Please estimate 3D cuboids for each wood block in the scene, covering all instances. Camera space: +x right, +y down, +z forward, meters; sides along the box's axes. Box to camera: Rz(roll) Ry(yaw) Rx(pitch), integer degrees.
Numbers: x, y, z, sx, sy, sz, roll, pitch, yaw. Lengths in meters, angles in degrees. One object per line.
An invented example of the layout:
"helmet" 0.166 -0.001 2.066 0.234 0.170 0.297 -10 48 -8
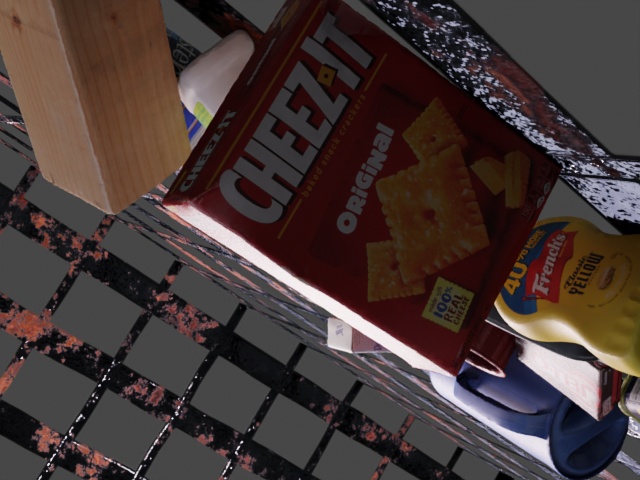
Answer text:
"wood block" -0.170 -0.134 0.783 0.091 0.090 0.206 26 142 31

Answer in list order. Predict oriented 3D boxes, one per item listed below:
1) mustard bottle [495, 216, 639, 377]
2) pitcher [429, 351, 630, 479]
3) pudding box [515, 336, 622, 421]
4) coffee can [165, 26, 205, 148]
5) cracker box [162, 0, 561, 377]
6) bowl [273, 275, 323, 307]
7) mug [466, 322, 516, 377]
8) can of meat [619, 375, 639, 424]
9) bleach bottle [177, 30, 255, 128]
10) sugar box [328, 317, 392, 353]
"mustard bottle" 0.180 0.030 0.773 0.058 0.096 0.192 37 170 -32
"pitcher" 0.234 0.178 1.271 0.243 0.145 0.149 23 154 54
"pudding box" 0.243 0.112 1.046 0.114 0.039 0.090 41 157 37
"coffee can" -0.159 -0.142 0.926 0.140 0.103 0.103 34 170 -18
"cracker box" 0.033 -0.035 0.693 0.213 0.164 0.072 34 168 -19
"bowl" -0.007 0.001 1.113 0.162 0.055 0.162 33 -160 -14
"mug" 0.171 0.087 1.139 0.093 0.081 0.117 34 170 -14
"can of meat" 0.359 0.167 1.046 0.102 0.057 0.084 34 168 -22
"bleach bottle" -0.013 -0.042 0.850 0.251 0.068 0.103 52 171 -3
"sugar box" 0.107 0.124 1.409 0.176 0.048 0.093 4 179 -20
